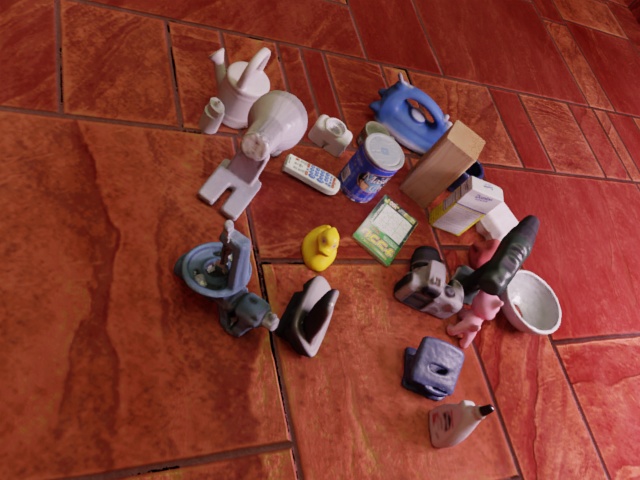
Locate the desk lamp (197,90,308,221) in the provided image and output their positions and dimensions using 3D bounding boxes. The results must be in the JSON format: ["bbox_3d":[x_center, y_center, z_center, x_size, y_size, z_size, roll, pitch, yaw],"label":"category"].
[{"bbox_3d":[-0.129,-0.176,1.153,0.118,0.213,0.203,34,50,-7],"label":"desk lamp"}]

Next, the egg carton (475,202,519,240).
[{"bbox_3d":[0.455,-0.048,1.501,0.107,0.069,0.150,-23,74,-38],"label":"egg carton"}]

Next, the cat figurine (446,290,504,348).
[{"bbox_3d":[0.355,0.165,1.276,0.067,0.117,0.128,41,49,0],"label":"cat figurine"}]

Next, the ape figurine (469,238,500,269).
[{"bbox_3d":[0.413,0.028,1.413,0.078,0.092,0.076,45,49,3],"label":"ape figurine"}]

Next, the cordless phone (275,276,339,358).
[{"bbox_3d":[0.004,0.121,1.058,0.094,0.184,0.148,30,50,-10],"label":"cordless phone"}]

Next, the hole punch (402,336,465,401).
[{"bbox_3d":[0.231,0.262,1.160,0.109,0.091,0.101,24,52,-15],"label":"hole punch"}]

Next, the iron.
[{"bbox_3d":[0.265,-0.328,1.523,0.258,0.141,0.119,35,50,-6],"label":"iron"}]

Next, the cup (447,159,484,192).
[{"bbox_3d":[0.357,-0.176,1.509,0.118,0.094,0.091,23,52,-16],"label":"cup"}]

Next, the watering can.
[{"bbox_3d":[-0.168,-0.345,1.251,0.173,0.193,0.101,20,53,-17],"label":"watering can"}]

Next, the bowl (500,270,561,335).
[{"bbox_3d":[0.495,0.162,1.386,0.168,0.074,0.167,15,55,-21],"label":"bowl"}]

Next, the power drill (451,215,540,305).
[{"bbox_3d":[0.395,0.056,1.308,0.075,0.208,0.230,41,49,-1],"label":"power drill"}]

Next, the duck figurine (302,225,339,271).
[{"bbox_3d":[0.011,0.004,1.201,0.078,0.086,0.104,25,51,-14],"label":"duck figurine"}]

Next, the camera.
[{"bbox_3d":[0.252,0.084,1.279,0.143,0.100,0.137,25,51,-14],"label":"camera"}]

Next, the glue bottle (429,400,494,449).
[{"bbox_3d":[0.268,0.337,1.079,0.037,0.173,0.078,12,55,-23],"label":"glue bottle"}]

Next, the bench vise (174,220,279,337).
[{"bbox_3d":[-0.141,0.060,0.991,0.208,0.219,0.121,29,50,-11],"label":"bench vise"}]
